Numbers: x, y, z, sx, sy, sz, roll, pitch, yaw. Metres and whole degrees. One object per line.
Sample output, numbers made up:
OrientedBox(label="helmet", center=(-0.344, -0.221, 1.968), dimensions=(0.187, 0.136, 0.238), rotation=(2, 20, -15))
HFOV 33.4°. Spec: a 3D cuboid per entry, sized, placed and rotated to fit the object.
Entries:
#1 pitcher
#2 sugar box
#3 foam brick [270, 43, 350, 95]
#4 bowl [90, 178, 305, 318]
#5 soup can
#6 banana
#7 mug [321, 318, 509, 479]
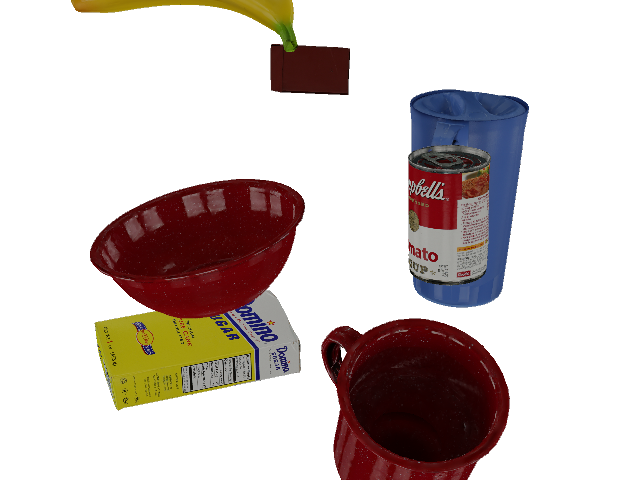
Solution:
OrientedBox(label="pitcher", center=(0.162, -0.045, 1.240), dimensions=(0.149, 0.243, 0.145), rotation=(-9, 24, -21))
OrientedBox(label="sugar box", center=(-0.115, 0.099, 0.999), dimensions=(0.176, 0.048, 0.093), rotation=(-13, 34, -15))
OrientedBox(label="foam brick", center=(-0.012, -0.186, 1.165), dimensions=(0.078, 0.051, 0.053), rotation=(0, 11, -16))
OrientedBox(label="bowl", center=(-0.085, 0.012, 0.795), dimensions=(0.162, 0.055, 0.162), rotation=(-11, 25, 5))
OrientedBox(label="soup can", center=(0.107, -0.022, 0.892), dimensions=(0.068, 0.102, 0.068), rotation=(-2, 22, 0))
OrientedBox(label="banana", center=(-0.102, -0.199, 0.858), dimensions=(0.198, 0.069, 0.037), rotation=(12, -41, 16))
OrientedBox(label="mug", center=(0.043, 0.097, 0.604), dimensions=(0.117, 0.081, 0.093), rotation=(40, 59, 22))
